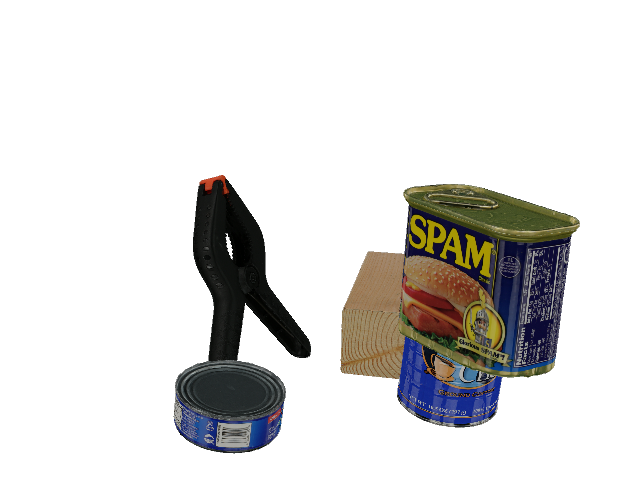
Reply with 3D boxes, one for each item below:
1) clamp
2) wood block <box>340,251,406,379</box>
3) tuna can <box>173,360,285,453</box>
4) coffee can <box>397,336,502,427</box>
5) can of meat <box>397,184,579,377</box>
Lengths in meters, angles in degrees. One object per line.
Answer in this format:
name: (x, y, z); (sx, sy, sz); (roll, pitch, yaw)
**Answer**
clamp: (-0.072, 0.042, 1.026); (0.036, 0.210, 0.164); (-11, -1, 30)
wood block: (0.088, 0.092, 1.383); (0.091, 0.090, 0.206); (5, 20, 9)
tuna can: (-0.071, 0.128, 0.829); (0.086, 0.034, 0.086); (6, 23, -3)
coffee can: (0.134, 0.097, 1.049); (0.103, 0.140, 0.103); (5, 23, -2)
can of meat: (0.089, 0.021, 0.592); (0.057, 0.084, 0.102); (-7, 19, -34)
